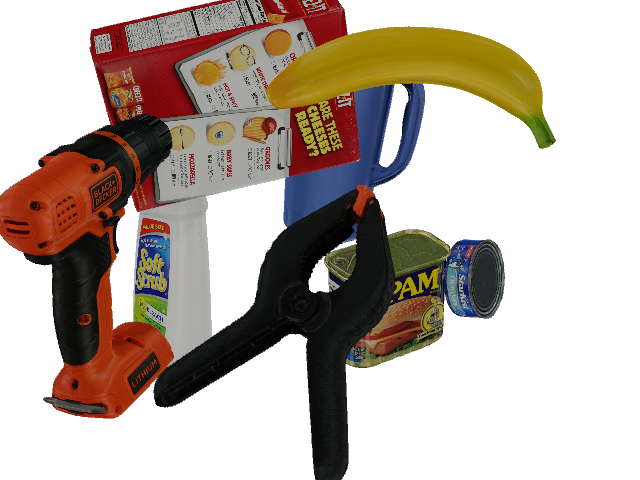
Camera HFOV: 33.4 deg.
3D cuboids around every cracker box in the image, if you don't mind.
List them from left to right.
[{"bbox_3d":[-0.081,-0.128,0.949,0.213,0.164,0.072,-14,43,-6],"label":"cracker box"}]

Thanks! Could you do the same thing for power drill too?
[{"bbox_3d":[-0.151,0.016,0.760,0.057,0.188,0.184,5,25,23],"label":"power drill"}]

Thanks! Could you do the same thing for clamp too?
[{"bbox_3d":[-0.002,0.052,0.601,0.120,0.171,0.039,33,-10,17],"label":"clamp"}]

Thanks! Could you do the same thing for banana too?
[{"bbox_3d":[0.065,-0.109,0.704,0.197,0.069,0.037,7,-20,-7],"label":"banana"}]

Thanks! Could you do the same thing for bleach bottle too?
[{"bbox_3d":[-0.157,0.012,1.114,0.067,0.251,0.103,-17,33,-35],"label":"bleach bottle"}]

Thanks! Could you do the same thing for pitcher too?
[{"bbox_3d":[0.028,-0.122,1.323,0.144,0.243,0.149,-3,25,-22],"label":"pitcher"}]

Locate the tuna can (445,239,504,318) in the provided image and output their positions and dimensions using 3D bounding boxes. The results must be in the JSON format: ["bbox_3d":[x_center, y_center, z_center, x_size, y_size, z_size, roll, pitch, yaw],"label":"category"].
[{"bbox_3d":[0.167,0.041,1.157,0.034,0.086,0.086,1,1,34],"label":"tuna can"}]

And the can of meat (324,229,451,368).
[{"bbox_3d":[0.055,0.048,0.873,0.101,0.084,0.058,-16,31,-27],"label":"can of meat"}]
